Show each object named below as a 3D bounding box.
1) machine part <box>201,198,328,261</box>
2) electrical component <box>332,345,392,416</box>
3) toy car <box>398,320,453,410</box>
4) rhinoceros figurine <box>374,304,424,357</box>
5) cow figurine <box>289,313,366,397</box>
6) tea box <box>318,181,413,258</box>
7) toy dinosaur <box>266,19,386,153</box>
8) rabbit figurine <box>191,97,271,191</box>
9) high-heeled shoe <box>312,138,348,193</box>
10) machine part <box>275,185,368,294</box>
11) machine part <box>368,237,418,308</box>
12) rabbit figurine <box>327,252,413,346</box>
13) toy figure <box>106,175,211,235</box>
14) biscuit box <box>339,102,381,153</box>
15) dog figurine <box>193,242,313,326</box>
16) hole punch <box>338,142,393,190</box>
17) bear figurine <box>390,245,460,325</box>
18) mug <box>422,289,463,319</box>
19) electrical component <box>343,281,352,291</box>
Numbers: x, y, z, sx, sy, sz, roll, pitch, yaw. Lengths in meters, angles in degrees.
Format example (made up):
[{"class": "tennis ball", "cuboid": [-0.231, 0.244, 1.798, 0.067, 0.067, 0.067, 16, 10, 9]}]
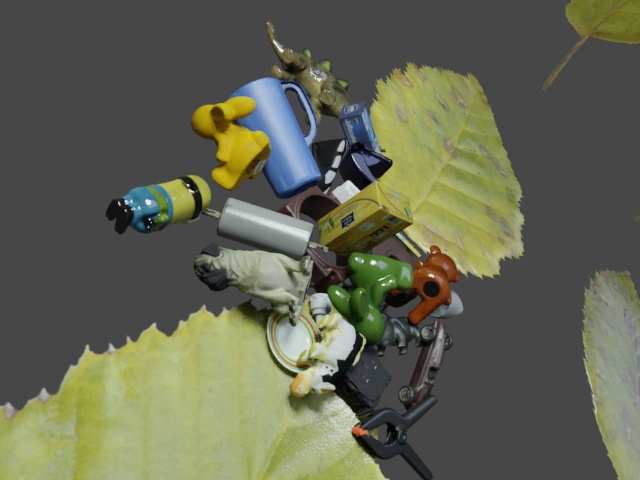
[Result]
[{"class": "machine part", "cuboid": [-0.100, -0.019, 1.001, 0.243, 0.079, 0.079, 17, 46, -2]}, {"class": "electrical component", "cuboid": [0.071, 0.256, 1.052, 0.134, 0.058, 0.115, 51, 36, -6]}, {"class": "toy car", "cuboid": [0.232, 0.271, 1.146, 0.089, 0.053, 0.202, 32, 77, -39]}, {"class": "rhinoceros figurine", "cuboid": [0.147, 0.191, 1.166, 0.190, 0.073, 0.112, 16, 54, -39]}, {"class": "cow figurine", "cuboid": [0.015, 0.221, 0.963, 0.098, 0.068, 0.167, 38, 60, -12]}, {"class": "tea box", "cuboid": [0.086, -0.034, 1.051, 0.098, 0.170, 0.068, 23, 50, -37]}, {"class": "toy dinosaur", "cuboid": [0.016, -0.389, 1.431, 0.471, 0.105, 0.198, 50, 35, -14]}, {"class": "rabbit figurine", "cuboid": [-0.188, -0.206, 1.063, 0.173, 0.162, 0.122, 43, 49, 13]}, {"class": "high-heeled shoe", "cuboid": [0.023, -0.171, 1.316, 0.249, 0.086, 0.145, -30, 116, -66]}, {"class": "machine part", "cuboid": [-0.002, -0.003, 1.141, 0.201, 0.087, 0.201, 52, 39, -2]}, {"class": "machine part", "cuboid": [0.171, 0.070, 1.294, 0.179, 0.056, 0.179, 27, 45, -30]}, {"class": "rabbit figurine", "cuboid": [0.098, 0.117, 1.042, 0.159, 0.121, 0.170, 24, 68, -47]}, {"class": "toy figure", "cuboid": [-0.262, -0.059, 0.904, 0.180, 0.089, 0.082, -18, 84, -53]}, {"class": "biscuit box", "cuboid": [0.110, -0.255, 1.390, 0.059, 0.063, 0.202, -75, 149, -42]}, {"class": "dog figurine", "cuboid": [-0.117, 0.068, 0.964, 0.191, 0.172, 0.121, 13, 64, 7]}, {"class": "hole punch", "cuboid": [0.104, -0.169, 1.345, 0.116, 0.142, 0.092, 27, 72, -6]}, {"class": "bear figurine", "cuboid": [0.249, 0.093, 1.241, 0.120, 0.132, 0.196, 54, 20, -2]}, {"class": "mug", "cuboid": [0.315, 0.154, 1.374, 0.107, 0.081, 0.110, 24, 39, -48]}, {"class": "electrical component", "cuboid": [0.099, 0.100, 1.176, 0.102, 0.078, 0.045, -30, 112, -18]}]
